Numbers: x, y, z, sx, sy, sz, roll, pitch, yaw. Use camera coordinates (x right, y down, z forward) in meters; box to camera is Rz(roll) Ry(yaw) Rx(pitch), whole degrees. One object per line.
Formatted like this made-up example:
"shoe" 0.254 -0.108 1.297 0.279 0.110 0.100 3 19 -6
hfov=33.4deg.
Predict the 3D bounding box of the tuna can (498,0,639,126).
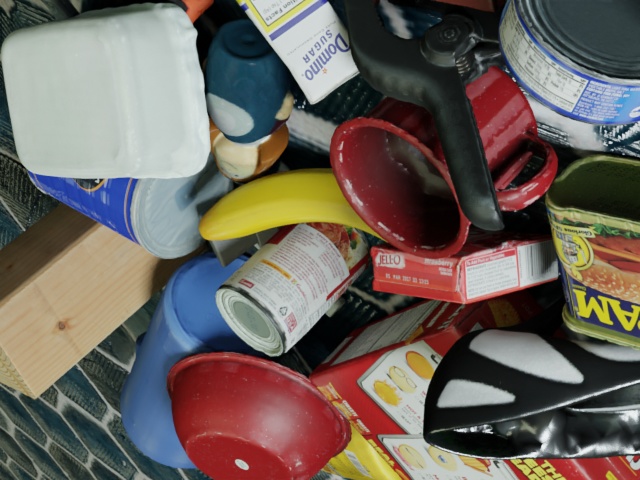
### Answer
"tuna can" 0.121 -0.092 0.460 0.086 0.086 0.034 39 152 14

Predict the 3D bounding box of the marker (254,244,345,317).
"marker" -0.029 0.015 0.864 0.121 0.020 0.020 43 151 7

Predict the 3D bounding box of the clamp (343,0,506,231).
"clamp" 0.065 -0.082 0.525 0.172 0.120 0.039 33 164 31

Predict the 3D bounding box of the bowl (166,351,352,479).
"bowl" -0.058 0.160 0.872 0.162 0.055 0.162 12 141 10

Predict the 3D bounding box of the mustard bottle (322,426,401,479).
"mustard bottle" 0.013 0.175 0.968 0.192 0.058 0.096 -2 131 54

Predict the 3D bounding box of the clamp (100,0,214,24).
"clamp" -0.163 -0.199 0.756 0.210 0.036 0.164 34 159 15

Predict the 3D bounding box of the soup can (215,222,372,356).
"soup can" -0.019 0.028 0.781 0.069 0.102 0.068 33 150 22

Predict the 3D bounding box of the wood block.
"wood block" -0.211 0.029 0.930 0.090 0.205 0.091 12 136 46

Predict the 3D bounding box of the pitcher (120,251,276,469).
"pitcher" -0.099 0.119 0.980 0.149 0.145 0.243 14 148 -8

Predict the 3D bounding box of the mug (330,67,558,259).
"mug" 0.075 -0.047 0.582 0.117 0.081 0.093 19 141 41

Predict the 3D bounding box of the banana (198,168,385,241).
"banana" 0.004 -0.016 0.725 0.198 0.069 0.037 14 174 28

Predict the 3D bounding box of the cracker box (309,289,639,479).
"cracker box" 0.108 0.120 0.760 0.164 0.072 0.214 48 150 -6

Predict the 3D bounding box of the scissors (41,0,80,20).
"scissors" -0.203 -0.176 0.803 0.096 0.016 0.201 16 156 50

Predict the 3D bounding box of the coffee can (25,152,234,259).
"coffee can" -0.153 -0.058 0.850 0.140 0.102 0.103 26 145 33

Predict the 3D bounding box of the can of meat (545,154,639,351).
"can of meat" 0.171 0.008 0.551 0.102 0.057 0.084 16 137 43

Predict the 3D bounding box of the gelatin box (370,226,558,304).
"gelatin box" 0.086 0.013 0.636 0.073 0.089 0.030 8 104 49

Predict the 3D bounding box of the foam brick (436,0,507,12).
"foam brick" 0.068 -0.154 0.489 0.053 0.051 0.078 23 143 38

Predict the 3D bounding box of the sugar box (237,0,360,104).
"sugar box" -0.040 -0.162 0.594 0.176 0.048 0.093 51 -174 -13
